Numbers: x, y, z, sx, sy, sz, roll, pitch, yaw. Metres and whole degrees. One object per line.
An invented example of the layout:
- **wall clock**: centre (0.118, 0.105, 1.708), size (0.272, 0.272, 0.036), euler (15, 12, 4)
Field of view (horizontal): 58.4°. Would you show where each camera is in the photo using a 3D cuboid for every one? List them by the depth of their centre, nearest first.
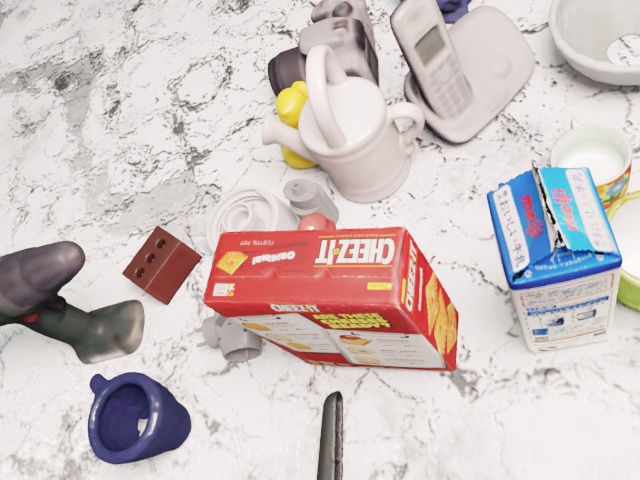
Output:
- **camera**: centre (0.000, -0.245, 0.747), size (0.136, 0.101, 0.143), euler (-11, 62, 19)

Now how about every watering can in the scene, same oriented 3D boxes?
- **watering can**: centre (0.020, -0.124, 0.622), size (0.172, 0.195, 0.100), euler (-26, 58, 11)

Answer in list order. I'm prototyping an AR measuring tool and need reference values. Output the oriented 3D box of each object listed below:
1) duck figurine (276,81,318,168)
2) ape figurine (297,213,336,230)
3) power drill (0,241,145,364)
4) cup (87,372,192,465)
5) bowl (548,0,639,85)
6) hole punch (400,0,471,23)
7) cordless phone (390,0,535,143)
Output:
- **duck figurine**: centre (-0.027, -0.150, 0.721), size (0.077, 0.086, 0.104), euler (1, 66, 25)
- **ape figurine**: centre (0.006, 0.002, 0.628), size (0.077, 0.092, 0.076), euler (36, 84, 33)
- **power drill**: centre (-0.305, 0.077, 0.661), size (0.229, 0.209, 0.075), euler (-17, 60, 16)
- **cup**: centre (-0.194, 0.191, 0.623), size (0.117, 0.095, 0.092), euler (31, 81, 33)
- **bowl**: centre (0.330, -0.222, 0.603), size (0.167, 0.075, 0.167), euler (-10, 62, 20)
- **hole punch**: centre (0.151, -0.347, 0.735), size (0.108, 0.091, 0.101), euler (23, 77, 31)
- **cordless phone**: centre (0.149, -0.207, 0.610), size (0.147, 0.186, 0.094), euler (-47, 56, -3)
